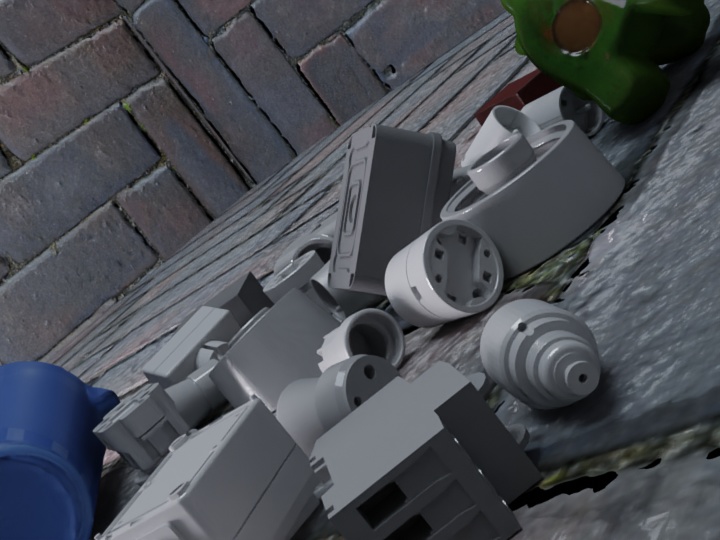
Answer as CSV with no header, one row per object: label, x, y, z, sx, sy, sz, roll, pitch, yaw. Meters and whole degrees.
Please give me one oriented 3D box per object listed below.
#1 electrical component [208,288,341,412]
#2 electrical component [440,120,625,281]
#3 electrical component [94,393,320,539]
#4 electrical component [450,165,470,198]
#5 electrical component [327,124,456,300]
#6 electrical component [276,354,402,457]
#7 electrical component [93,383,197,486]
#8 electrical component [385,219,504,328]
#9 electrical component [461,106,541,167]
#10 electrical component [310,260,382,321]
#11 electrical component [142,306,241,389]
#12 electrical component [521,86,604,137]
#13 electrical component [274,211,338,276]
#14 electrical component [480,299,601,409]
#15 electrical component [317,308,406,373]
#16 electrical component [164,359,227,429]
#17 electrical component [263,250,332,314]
electrical component,-0.058,0.062,0.771,0.099,0.064,0.099,-45,-2,-2
electrical component,0.099,-0.048,0.656,0.108,0.060,0.108,-36,10,7
electrical component,-0.067,0.114,0.489,0.062,0.061,0.096,-32,11,31
electrical component,0.086,-0.056,0.781,0.076,0.047,0.083,-39,9,-13
electrical component,0.021,-0.037,0.732,0.078,0.057,0.113,179,100,-75
electrical component,-0.009,0.069,0.540,0.055,0.045,0.045,-27,14,45
electrical component,-0.152,0.121,0.777,0.058,0.057,0.078,-42,10,-23
electrical component,0.047,0.004,0.622,0.055,0.055,0.047,-44,8,-34
electrical component,0.102,-0.081,0.829,0.081,0.043,0.043,-60,-5,35
electrical component,0.000,0.000,0.837,0.077,0.044,0.079,-40,10,-14
electrical component,-0.125,0.078,0.911,0.076,0.047,0.083,7,45,43
electrical component,0.147,-0.114,0.843,0.043,0.043,0.081,-43,11,-29
electrical component,-0.027,-0.011,0.956,0.095,0.053,0.059,-34,10,22
electrical component,0.074,0.035,0.419,0.040,0.040,0.078,-38,9,-3
electrical component,-0.001,0.047,0.636,0.040,0.040,0.046,-43,6,-30
electrical component,-0.130,0.100,0.848,0.065,0.044,0.044,-36,8,-24
electrical component,-0.046,0.019,0.904,0.055,0.047,0.055,-36,10,7
